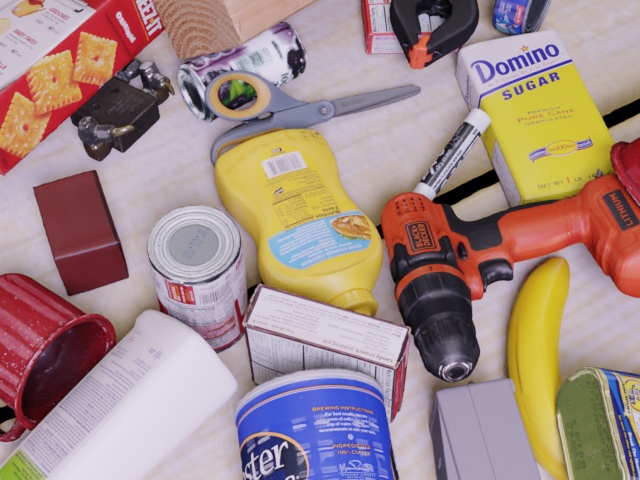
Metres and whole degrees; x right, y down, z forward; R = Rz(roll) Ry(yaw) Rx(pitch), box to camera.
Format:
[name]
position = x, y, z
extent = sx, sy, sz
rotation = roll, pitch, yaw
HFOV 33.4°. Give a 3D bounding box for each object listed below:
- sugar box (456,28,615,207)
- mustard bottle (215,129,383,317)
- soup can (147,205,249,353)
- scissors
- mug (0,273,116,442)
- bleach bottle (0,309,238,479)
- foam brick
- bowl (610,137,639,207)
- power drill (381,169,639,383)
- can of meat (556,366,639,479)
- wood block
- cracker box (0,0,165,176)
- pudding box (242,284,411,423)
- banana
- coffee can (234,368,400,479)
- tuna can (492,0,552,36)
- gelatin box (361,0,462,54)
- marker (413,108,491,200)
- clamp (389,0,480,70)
[sugar box]
position = 0.184, -0.099, 0.900
extent = 0.093, 0.048, 0.176
rotation = -12, 57, -6
[mustard bottle]
position = -0.005, 0.001, 0.824
extent = 0.096, 0.058, 0.192
rotation = -17, 56, -19
[soup can]
position = -0.087, 0.030, 0.778
extent = 0.068, 0.102, 0.068
rotation = 0, 56, 0
[scissors]
position = -0.013, -0.124, 0.911
extent = 0.201, 0.016, 0.096
rotation = -31, 100, -18
[mug]
position = -0.212, 0.086, 0.758
extent = 0.082, 0.093, 0.117
rotation = 29, 96, 24
[bleach bottle]
position = -0.173, 0.156, 0.708
extent = 0.250, 0.068, 0.103
rotation = -43, 25, -18
[foam brick]
position = -0.186, -0.005, 0.834
extent = 0.051, 0.053, 0.078
rotation = -18, 56, -12
[bowl]
position = 0.296, -0.035, 0.797
extent = 0.162, 0.055, 0.162
rotation = 29, 30, -19
[power drill]
position = 0.144, 0.019, 0.767
extent = 0.187, 0.057, 0.184
rotation = -9, 40, -2
[can of meat]
position = 0.209, 0.137, 0.708
extent = 0.083, 0.058, 0.102
rotation = 12, 54, -25
[wood block]
position = -0.044, -0.245, 0.933
extent = 0.090, 0.091, 0.205
rotation = -1, 29, 47
[cracker box]
position = -0.260, -0.166, 0.920
extent = 0.164, 0.072, 0.213
rotation = 22, 57, 32
[pudding box]
position = 0.005, 0.081, 0.749
extent = 0.113, 0.090, 0.039
rotation = 14, 57, 10
[banana]
position = 0.166, 0.095, 0.774
extent = 0.069, 0.037, 0.198
rotation = 13, 54, -27
[coffee can]
position = 0.003, 0.167, 0.681
extent = 0.102, 0.103, 0.140
rotation = -7, 56, -5
[tuna can]
position = 0.188, -0.226, 0.964
extent = 0.034, 0.086, 0.086
rotation = 24, 59, 18
[gelatin box]
position = 0.084, -0.207, 0.986
extent = 0.089, 0.030, 0.073
rotation = -2, 56, -2
[marker]
position = 0.098, -0.056, 0.869
extent = 0.020, 0.020, 0.121
rotation = 33, 78, 21
[clamp]
position = 0.118, -0.222, 0.954
extent = 0.120, 0.039, 0.171
rotation = 5, 60, 8
